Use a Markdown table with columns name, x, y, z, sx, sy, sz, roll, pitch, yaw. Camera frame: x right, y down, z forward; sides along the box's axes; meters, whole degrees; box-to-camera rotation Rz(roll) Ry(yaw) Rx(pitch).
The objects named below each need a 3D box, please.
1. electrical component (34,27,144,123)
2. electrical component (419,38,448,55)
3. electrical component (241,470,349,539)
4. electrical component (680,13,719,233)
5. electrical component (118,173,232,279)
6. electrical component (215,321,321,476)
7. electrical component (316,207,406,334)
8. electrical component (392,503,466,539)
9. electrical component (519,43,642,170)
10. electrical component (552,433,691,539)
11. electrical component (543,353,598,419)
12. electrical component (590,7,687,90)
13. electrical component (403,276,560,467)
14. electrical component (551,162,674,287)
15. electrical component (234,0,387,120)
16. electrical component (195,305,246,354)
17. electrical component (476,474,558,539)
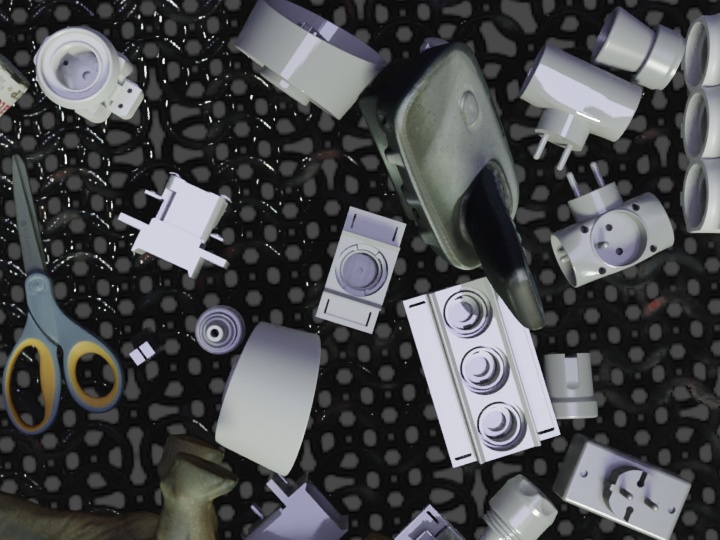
| name | x | y | z | sx | sy | sz | roll | pitch | yaw |
| --- | --- | --- | --- | --- | --- | --- | --- | --- | --- |
| electrical component | -0.196 | -0.139 | 0.761 | 0.078 | 0.057 | 0.058 | 31 | 89 | -2 |
| electrical component | 0.053 | -0.133 | 0.777 | 0.048 | 0.048 | 0.062 | 33 | 96 | -2 |
| electrical component | -0.046 | 0.186 | 0.773 | 0.064 | 0.042 | 0.081 | -42 | 90 | 2 |
| electrical component | 0.268 | -0.102 | 0.761 | 0.062 | 0.089 | 0.150 | 0 | 90 | -2 |
| electrical component | -0.127 | -0.032 | 0.771 | 0.081 | 0.042 | 0.063 | 25 | 87 | -2 |
| electrical component | -0.059 | 0.087 | 0.745 | 0.064 | 0.099 | 0.099 | 19 | 89 | 4 |
| electrical component | 0.000 | 0.000 | 0.764 | 0.042 | 0.064 | 0.081 | 18 | 90 | -3 |
| electrical component | 0.034 | 0.239 | 0.764 | 0.121 | 0.063 | 0.078 | -44 | 91 | -2 |
| electrical component | 0.152 | -0.112 | 0.780 | 0.077 | 0.044 | 0.079 | 25 | 89 | -2 |
| electrical component | 0.190 | 0.157 | 0.764 | 0.083 | 0.076 | 0.047 | 23 | 89 | -2 |
| electrical component | 0.151 | 0.084 | 0.782 | 0.040 | 0.040 | 0.046 | -2 | 83 | -2 |
| electrical component | 0.202 | -0.160 | 0.782 | 0.055 | 0.045 | 0.045 | 23 | 89 | -2 |
| electrical component | 0.085 | 0.068 | 0.767 | 0.079 | 0.063 | 0.121 | -17 | 90 | -2 |
| electrical component | 0.176 | -0.038 | 0.780 | 0.077 | 0.044 | 0.079 | -23 | 91 | -2 |
| electrical component | -0.036 | -0.151 | 0.749 | 0.099 | 0.099 | 0.064 | 35 | 94 | -2 |
| electrical component | -0.100 | 0.043 | 0.761 | 0.035 | 0.061 | 0.035 | 0 | 90 | -2 |
| electrical component | 0.109 | 0.182 | 0.777 | 0.043 | 0.043 | 0.062 | 44 | 90 | -1 |
